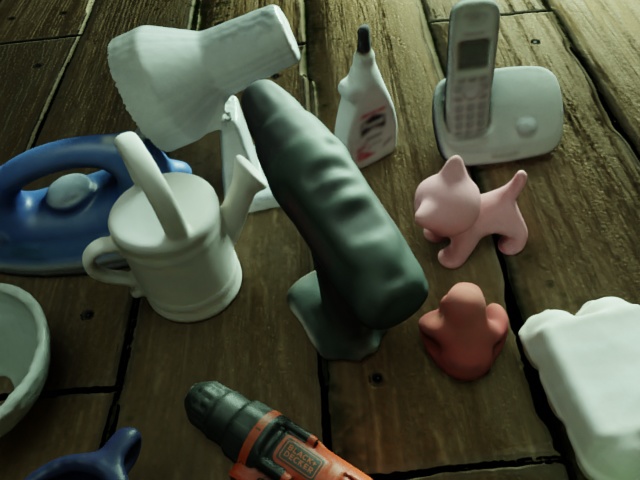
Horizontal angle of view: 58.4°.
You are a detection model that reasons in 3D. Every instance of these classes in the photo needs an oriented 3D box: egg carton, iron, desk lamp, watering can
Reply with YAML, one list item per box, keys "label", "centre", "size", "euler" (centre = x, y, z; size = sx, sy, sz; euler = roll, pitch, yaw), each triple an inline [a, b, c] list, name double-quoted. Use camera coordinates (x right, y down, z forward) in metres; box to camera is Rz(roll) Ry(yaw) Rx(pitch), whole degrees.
- label: "egg carton"
  centre: [0.231, 0.117, 0.454]
  size: [0.107, 0.069, 0.150]
  euler: [-12, 50, -4]
- label: "iron"
  centre: [-0.269, -0.047, 0.601]
  size: [0.258, 0.142, 0.118]
  euler: [-13, 50, -5]
- label: "desk lamp"
  centre: [-0.091, -0.137, 0.610]
  size: [0.203, 0.214, 0.118]
  euler: [-10, 50, -2]
- label: "watering can"
  centre: [-0.134, -0.021, 0.530]
  size: [0.100, 0.194, 0.173]
  euler: [29, 59, 27]

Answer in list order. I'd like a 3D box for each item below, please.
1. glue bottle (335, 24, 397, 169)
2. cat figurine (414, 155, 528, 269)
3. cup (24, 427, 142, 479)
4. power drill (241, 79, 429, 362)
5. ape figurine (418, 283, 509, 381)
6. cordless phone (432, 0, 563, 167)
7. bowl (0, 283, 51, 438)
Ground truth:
- label: "glue bottle"
  centre: [0.050, -0.159, 0.639]
  size: [0.078, 0.173, 0.037]
  euler: [-32, 54, -19]
- label: "cat figurine"
  centre: [0.144, -0.033, 0.559]
  size: [0.128, 0.118, 0.067]
  euler: [-16, 50, -7]
- label: "cup"
  centre: [-0.158, 0.201, 0.410]
  size: [0.091, 0.095, 0.118]
  euler: [17, 54, 19]
- label: "power drill"
  centre: [0.004, 0.002, 0.486]
  size: [0.076, 0.209, 0.229]
  euler: [-26, 52, -15]
- label: "ape figurine"
  centre: [0.124, 0.071, 0.490]
  size: [0.077, 0.092, 0.076]
  euler: [7, 51, 12]
- label: "cordless phone"
  centre: [0.199, -0.175, 0.629]
  size: [0.147, 0.185, 0.094]
  euler: [-10, 49, -1]
- label: "bowl"
  centre: [-0.310, 0.123, 0.506]
  size: [0.167, 0.075, 0.167]
  euler: [-3, 50, 4]
